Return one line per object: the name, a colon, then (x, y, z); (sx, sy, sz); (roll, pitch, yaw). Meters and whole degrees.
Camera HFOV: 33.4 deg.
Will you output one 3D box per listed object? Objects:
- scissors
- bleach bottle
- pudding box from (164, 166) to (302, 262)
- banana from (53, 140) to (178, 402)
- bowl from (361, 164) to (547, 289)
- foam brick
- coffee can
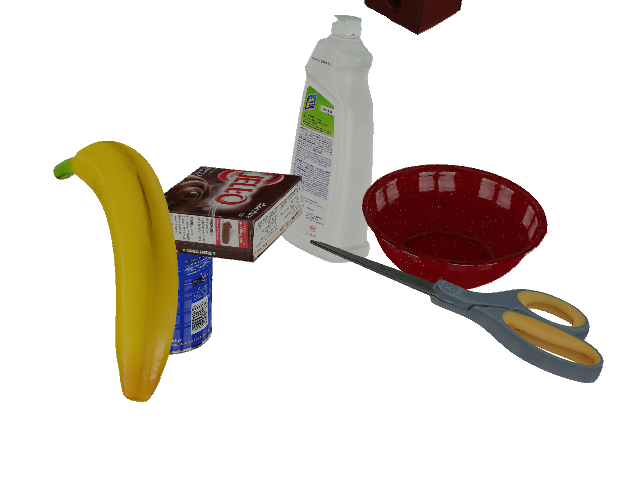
scissors: (0.098, 0.034, 0.714); (0.202, 0.016, 0.096); (29, 27, 17)
bleach bottle: (0.018, -0.110, 1.134); (0.067, 0.251, 0.103); (-10, 26, -42)
pudding box: (-0.073, -0.023, 0.835); (0.090, 0.039, 0.113); (5, 24, 17)
banana: (-0.115, 0.001, 0.638); (0.037, 0.198, 0.070); (10, -51, -36)
bowl: (0.115, -0.005, 0.943); (0.162, 0.055, 0.162); (2, 35, -2)
foam brick: (0.069, -0.194, 0.741); (0.053, 0.078, 0.051); (35, 53, 25)
coffee can: (-0.169, 0.039, 1.170); (0.103, 0.140, 0.103); (3, 27, -2)
